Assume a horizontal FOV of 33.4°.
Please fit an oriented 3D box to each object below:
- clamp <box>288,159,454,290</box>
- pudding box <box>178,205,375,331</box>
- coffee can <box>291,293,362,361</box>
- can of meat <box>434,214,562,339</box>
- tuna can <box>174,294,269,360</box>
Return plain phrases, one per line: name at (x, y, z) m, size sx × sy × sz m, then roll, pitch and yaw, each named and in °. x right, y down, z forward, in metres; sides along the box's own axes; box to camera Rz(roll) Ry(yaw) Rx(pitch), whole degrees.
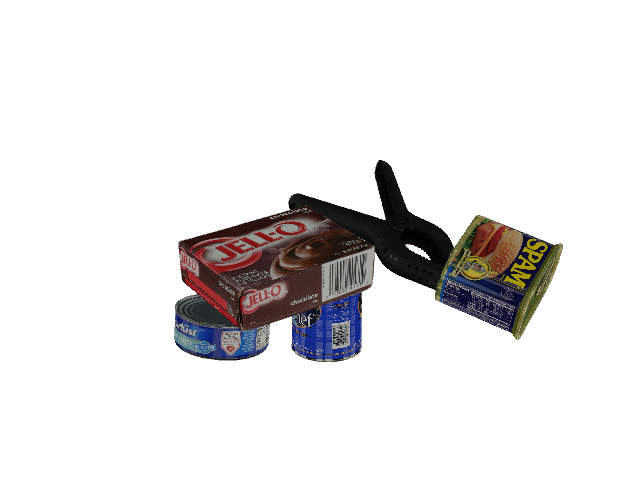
clamp at (0.075, -0.010, 1.218) m, size 0.164 × 0.036 × 0.210 m, roll -18°, pitch 51°, yaw -36°
pudding box at (-0.031, 0.017, 0.759) m, size 0.113 × 0.039 × 0.090 m, roll -15°, pitch 30°, yaw -30°
coffee can at (0.009, 0.088, 1.518) m, size 0.103 × 0.140 × 0.103 m, roll 0°, pitch 20°, yaw 0°
can of meat at (0.163, 0.030, 0.975) m, size 0.084 × 0.057 × 0.102 m, roll 23°, pitch 45°, yaw 18°
tuna can at (-0.087, 0.076, 0.947) m, size 0.086 × 0.034 × 0.086 m, roll 5°, pitch 16°, yaw -1°
